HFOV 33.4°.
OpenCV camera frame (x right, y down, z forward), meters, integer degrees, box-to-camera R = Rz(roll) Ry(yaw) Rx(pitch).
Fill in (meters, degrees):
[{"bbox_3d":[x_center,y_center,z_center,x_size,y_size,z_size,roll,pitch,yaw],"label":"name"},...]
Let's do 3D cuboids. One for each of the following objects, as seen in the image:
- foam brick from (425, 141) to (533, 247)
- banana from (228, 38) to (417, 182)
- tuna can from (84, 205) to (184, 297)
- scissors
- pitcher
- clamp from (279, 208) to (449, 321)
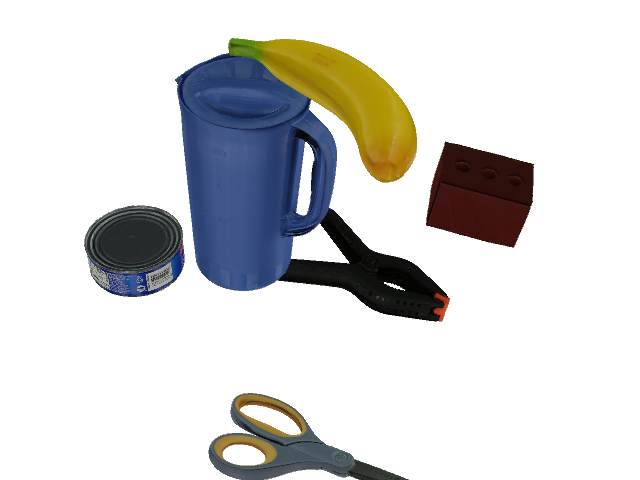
[{"bbox_3d":[0.131,-0.037,0.873,0.078,0.051,0.053,14,44,0],"label":"foam brick"},{"bbox_3d":[0.014,-0.086,0.669,0.069,0.037,0.198,-18,37,-24],"label":"banana"},{"bbox_3d":[-0.163,0.009,0.942,0.086,0.034,0.086,0,43,0],"label":"tuna can"},{"bbox_3d":[-0.002,0.179,0.825,0.202,0.016,0.096,27,40,30],"label":"scissors"},{"bbox_3d":[-0.071,-0.061,1.120,0.145,0.243,0.149,-7,44,-12],"label":"pitcher"},{"bbox_3d":[0.044,0.040,1.221,0.210,0.036,0.164,29,37,22],"label":"clamp"}]
